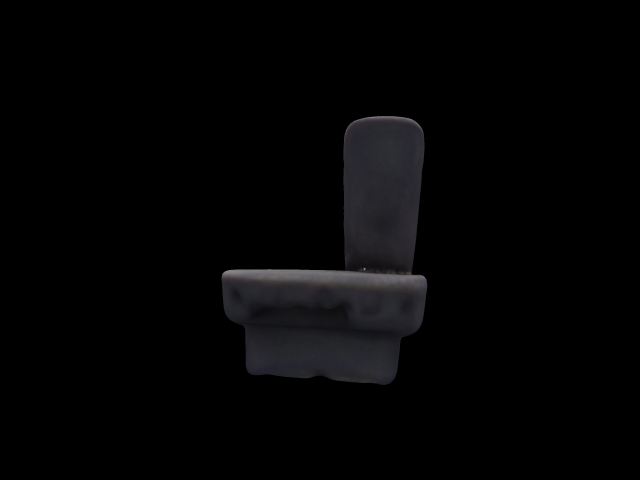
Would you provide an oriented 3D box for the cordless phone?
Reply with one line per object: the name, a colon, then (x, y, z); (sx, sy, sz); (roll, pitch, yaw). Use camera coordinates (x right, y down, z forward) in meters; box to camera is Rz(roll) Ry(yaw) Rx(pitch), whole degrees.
cordless phone: (0.004, 0.001, 0.400); (0.147, 0.185, 0.094); (0, 28, 0)
